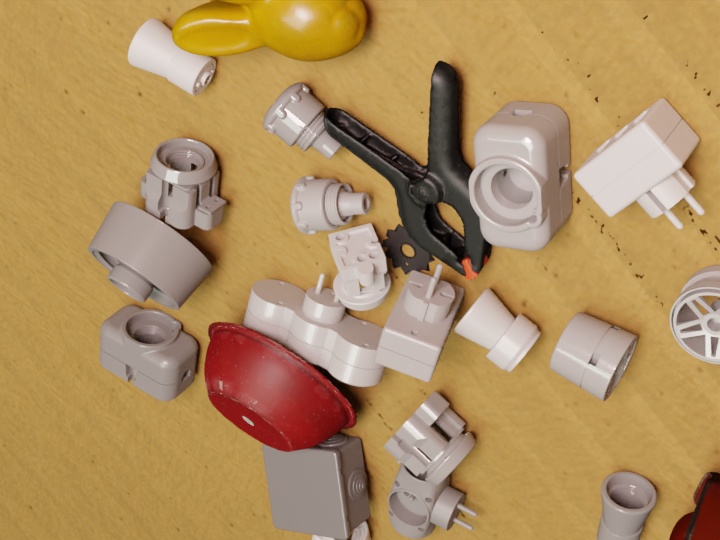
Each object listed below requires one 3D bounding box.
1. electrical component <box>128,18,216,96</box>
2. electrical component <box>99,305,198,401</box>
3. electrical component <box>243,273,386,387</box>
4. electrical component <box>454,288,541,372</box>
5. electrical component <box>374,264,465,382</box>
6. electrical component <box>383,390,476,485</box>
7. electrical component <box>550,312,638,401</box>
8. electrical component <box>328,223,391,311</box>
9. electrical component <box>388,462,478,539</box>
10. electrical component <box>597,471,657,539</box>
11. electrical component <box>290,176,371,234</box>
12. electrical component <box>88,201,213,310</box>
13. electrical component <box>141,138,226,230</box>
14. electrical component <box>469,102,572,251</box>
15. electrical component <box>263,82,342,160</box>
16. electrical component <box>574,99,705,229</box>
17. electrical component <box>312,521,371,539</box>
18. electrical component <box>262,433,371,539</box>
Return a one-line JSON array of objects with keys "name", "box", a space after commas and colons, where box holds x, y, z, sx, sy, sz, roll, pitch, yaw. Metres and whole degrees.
[{"name": "electrical component", "box": [-0.153, -0.173, 0.890, 0.065, 0.044, 0.044, 32, 131, 7]}, {"name": "electrical component", "box": [-0.212, 0.079, 1.080, 0.095, 0.054, 0.059, 27, 130, 17]}, {"name": "electrical component", "box": [-0.033, 0.039, 0.936, 0.138, 0.052, 0.073, 25, 115, 19]}, {"name": "electrical component", "box": [0.109, 0.048, 0.851, 0.055, 0.045, 0.045, 39, 132, 7]}, {"name": "electrical component", "box": [0.052, 0.029, 0.846, 0.047, 0.083, 0.075, 20, 128, 7]}, {"name": "electrical component", "box": [0.063, 0.150, 0.938, 0.057, 0.058, 0.078, 43, 133, 8]}, {"name": "electrical component", "box": [0.175, 0.064, 0.811, 0.047, 0.055, 0.055, 28, 130, 21]}, {"name": "electrical component", "box": [0.000, 0.000, 0.886, 0.048, 0.066, 0.055, -15, 136, -7]}, {"name": "electrical component", "box": [0.070, 0.212, 0.981, 0.079, 0.044, 0.077, 24, 129, 20]}, {"name": "electrical component", "box": [0.215, 0.203, 0.881, 0.044, 0.044, 0.065, 20, 132, 23]}, {"name": "electrical component", "box": [-0.023, -0.053, 0.876, 0.062, 0.048, 0.048, 0, 118, 26]}, {"name": "electrical component", "box": [-0.196, -0.006, 0.977, 0.108, 0.060, 0.108, 30, 164, 9]}, {"name": "electrical component", "box": [-0.155, -0.078, 0.940, 0.078, 0.058, 0.057, 27, 133, 18]}, {"name": "electrical component", "box": [0.115, -0.065, 0.766, 0.054, 0.059, 0.095, 9, 123, 29]}, {"name": "electrical component", "box": [-0.042, -0.114, 0.851, 0.062, 0.048, 0.048, 41, 133, -4]}, {"name": "electrical component", "box": [0.198, -0.061, 0.720, 0.076, 0.047, 0.066, 48, 133, -1]}, {"name": "electrical component", "box": [-0.017, 0.272, 1.078, 0.066, 0.048, 0.055, 29, 138, 15]}, {"name": "electrical component", "box": [-0.040, 0.204, 1.035, 0.100, 0.048, 0.099, 0, 103, 34]}]
